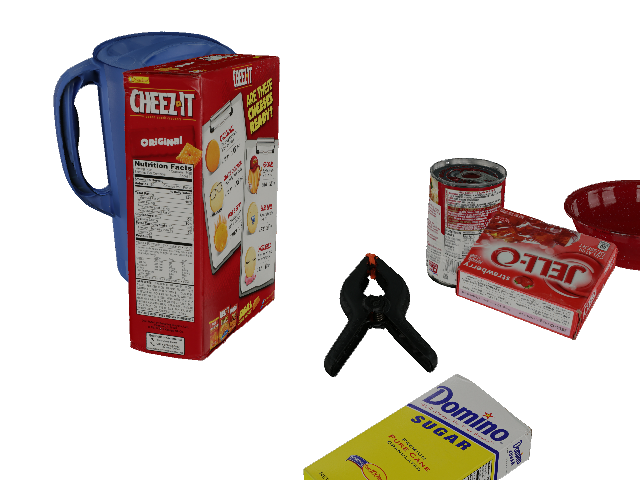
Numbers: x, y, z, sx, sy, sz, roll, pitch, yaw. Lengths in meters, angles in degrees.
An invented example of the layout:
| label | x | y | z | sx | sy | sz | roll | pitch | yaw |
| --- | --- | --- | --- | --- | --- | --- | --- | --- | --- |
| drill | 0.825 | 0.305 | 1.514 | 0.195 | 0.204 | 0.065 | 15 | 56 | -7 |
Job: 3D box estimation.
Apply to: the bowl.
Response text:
| label | x | y | z | sx | sy | sz | roll | pitch | yaw |
| --- | --- | --- | --- | --- | --- | --- | --- | --- | --- |
| bowl | 0.334 | -0.012 | 1.108 | 0.162 | 0.055 | 0.162 | -3 | 23 | 1 |

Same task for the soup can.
| label | x | y | z | sx | sy | sz | roll | pitch | yaw |
| --- | --- | --- | --- | --- | --- | --- | --- | --- | --- |
| soup can | 0.131 | -0.015 | 0.961 | 0.068 | 0.102 | 0.068 | 0 | 24 | 0 |

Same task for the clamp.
| label | x | y | z | sx | sy | sz | roll | pitch | yaw |
| --- | --- | --- | --- | --- | --- | --- | --- | --- | --- |
| clamp | 0.072 | 0.085 | 1.186 | 0.120 | 0.171 | 0.039 | 7 | -42 | 2 |

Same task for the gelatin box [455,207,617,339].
| label | x | y | z | sx | sy | sz | roll | pitch | yaw |
| --- | --- | --- | --- | --- | --- | --- | --- | --- | --- |
| gelatin box | 0.147 | 0.020 | 0.727 | 0.089 | 0.030 | 0.073 | 20 | 47 | 24 |

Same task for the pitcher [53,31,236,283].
| label | x | y | z | sx | sy | sz | roll | pitch | yaw |
| --- | --- | --- | --- | --- | --- | --- | --- | --- | --- |
| pitcher | -0.160 | -0.074 | 1.045 | 0.149 | 0.243 | 0.144 | 11 | 27 | 16 |

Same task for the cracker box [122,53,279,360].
| label | x | y | z | sx | sy | sz | roll | pitch | yaw |
| --- | --- | --- | --- | --- | --- | --- | --- | --- | --- |
| cracker box | -0.091 | -0.034 | 0.842 | 0.072 | 0.214 | 0.164 | 5 | 15 | 17 |

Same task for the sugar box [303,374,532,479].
| label | x | y | z | sx | sy | sz | roll | pitch | yaw |
| --- | --- | --- | --- | --- | --- | --- | --- | --- | --- |
| sugar box | 0.083 | 0.186 | 0.894 | 0.176 | 0.048 | 0.093 | -29 | 44 | -26 |
